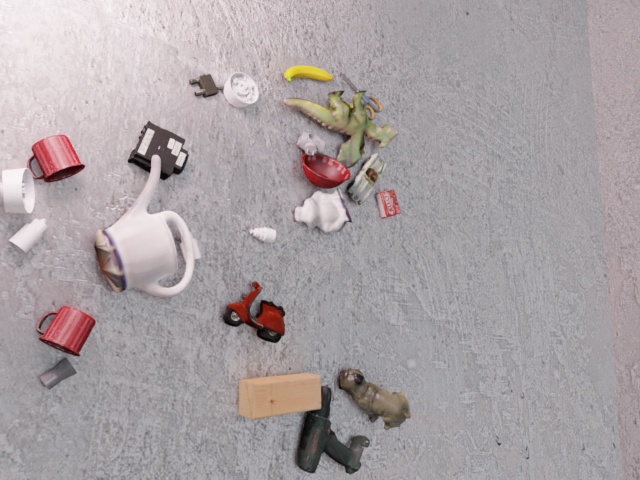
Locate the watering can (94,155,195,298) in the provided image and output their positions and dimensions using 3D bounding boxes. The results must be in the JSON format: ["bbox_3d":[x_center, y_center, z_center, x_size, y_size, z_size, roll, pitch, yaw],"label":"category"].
[{"bbox_3d":[-0.428,-0.018,1.236,0.226,0.103,0.346,-19,96,-35],"label":"watering can"}]

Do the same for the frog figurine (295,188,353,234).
[{"bbox_3d":[0.005,-0.079,1.575,0.159,0.124,0.136,-19,104,0],"label":"frog figurine"}]

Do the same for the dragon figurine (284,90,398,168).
[{"bbox_3d":[0.078,-0.354,1.672,0.412,0.122,0.242,-12,96,-27],"label":"dragon figurine"}]
